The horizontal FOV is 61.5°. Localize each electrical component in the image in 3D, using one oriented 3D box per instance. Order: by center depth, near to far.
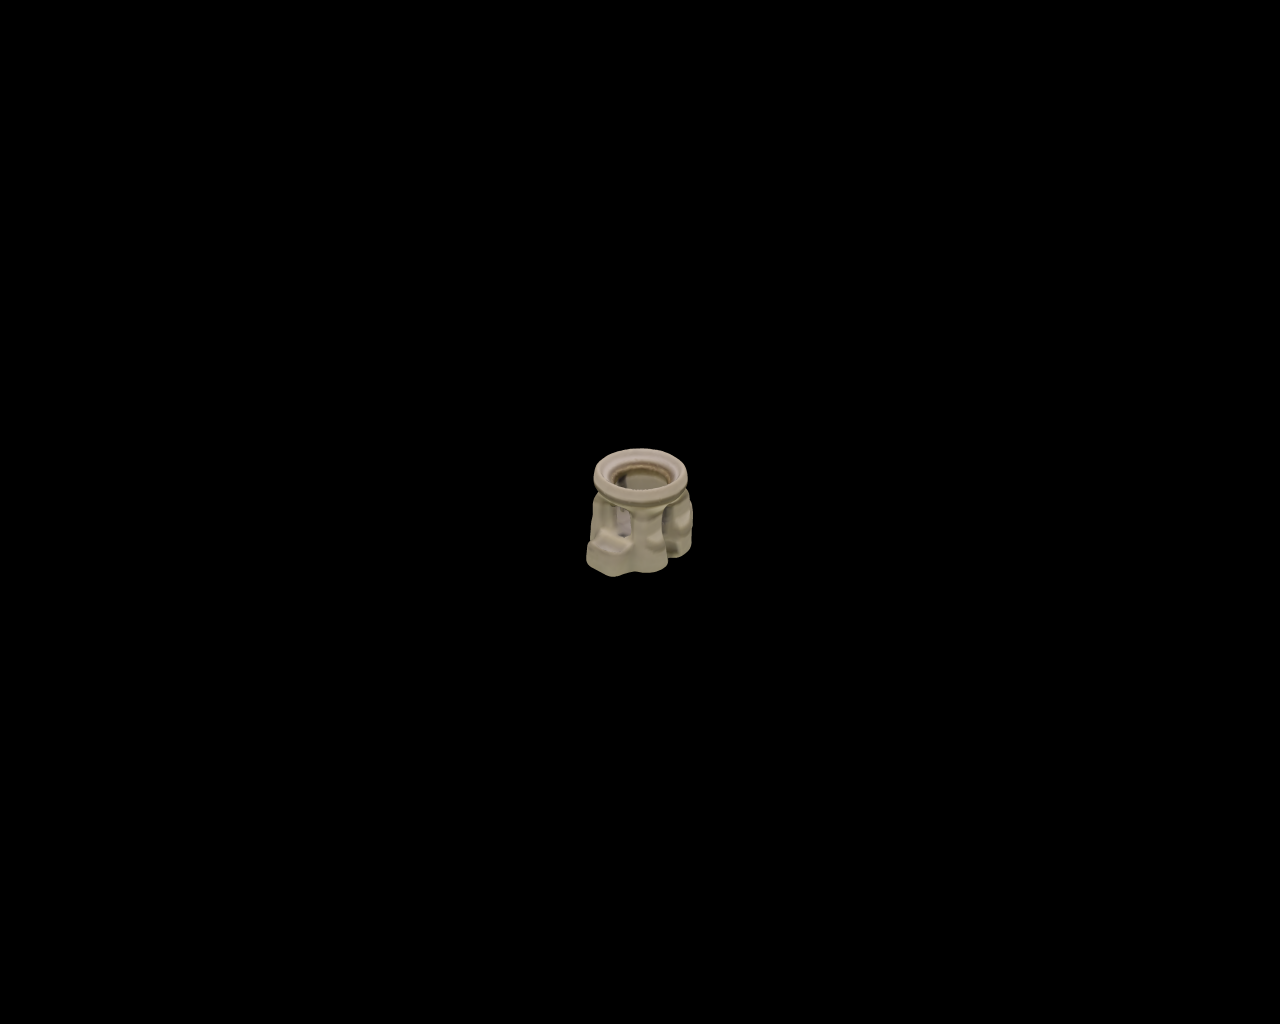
[{"bbox_3d":[0.001,-0.003,0.650,0.058,0.056,0.078,24,39,34],"label":"electrical component"}]
